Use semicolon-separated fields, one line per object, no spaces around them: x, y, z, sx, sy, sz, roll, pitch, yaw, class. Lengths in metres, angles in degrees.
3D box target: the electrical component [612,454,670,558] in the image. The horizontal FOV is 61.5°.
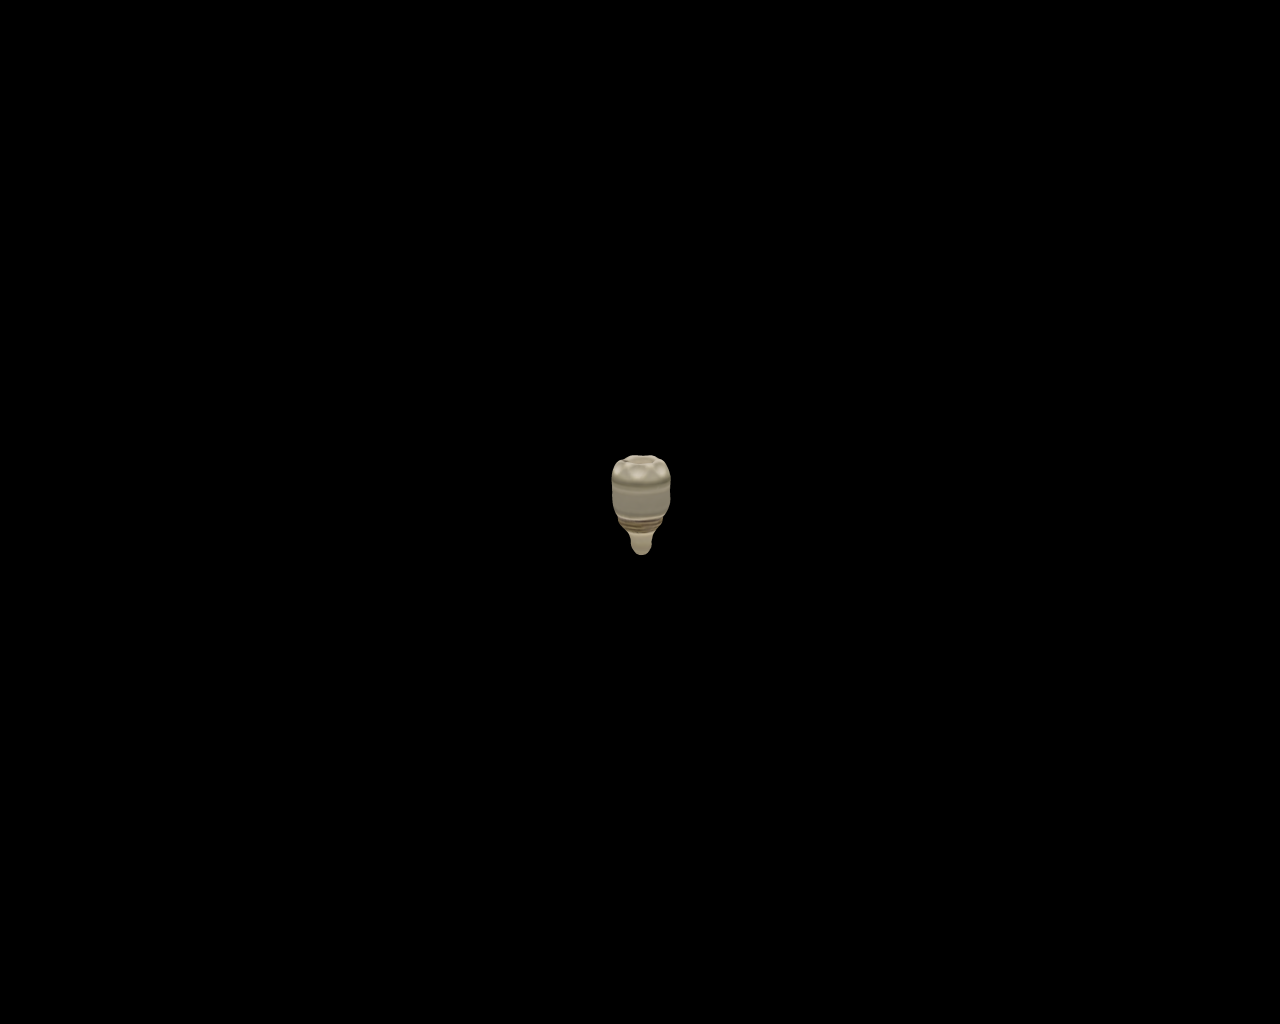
0.001;-0.003;0.650;0.035;0.061;0.035;0;18;0;electrical component
